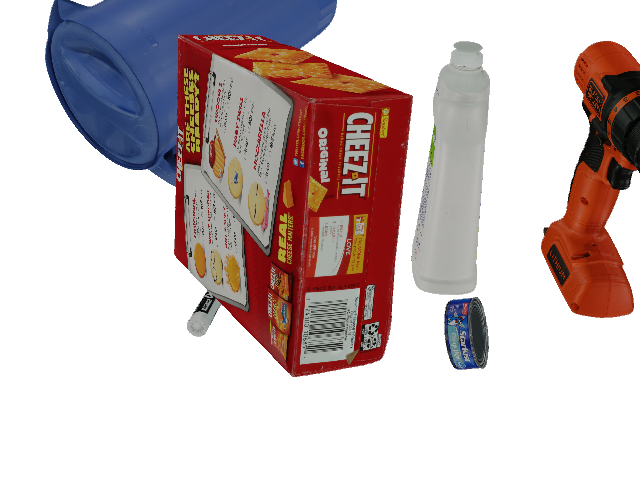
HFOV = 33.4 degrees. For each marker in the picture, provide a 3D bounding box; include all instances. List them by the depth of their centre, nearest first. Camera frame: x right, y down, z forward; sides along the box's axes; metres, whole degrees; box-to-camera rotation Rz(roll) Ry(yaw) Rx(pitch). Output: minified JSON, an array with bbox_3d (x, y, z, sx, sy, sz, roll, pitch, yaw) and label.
[{"bbox_3d":[-0.102,0.054,1.021,0.020,0.020,0.121,0,24,11],"label":"marker"}]

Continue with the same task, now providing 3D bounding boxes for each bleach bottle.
[{"bbox_3d":[0.137,-0.075,1.085,0.068,0.251,0.102,2,31,-1],"label":"bleach bottle"}]

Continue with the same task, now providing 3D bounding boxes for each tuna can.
[{"bbox_3d":[0.175,0.112,1.278,0.034,0.086,0.086,-7,-3,21],"label":"tuna can"}]

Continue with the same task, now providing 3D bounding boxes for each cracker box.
[{"bbox_3d":[-0.027,-0.034,0.679,0.072,0.164,0.214,-5,21,-25],"label":"cracker box"}]

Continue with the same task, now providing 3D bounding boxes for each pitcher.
[{"bbox_3d":[-0.093,-0.164,0.900,0.145,0.149,0.242,27,51,32],"label":"pitcher"}]

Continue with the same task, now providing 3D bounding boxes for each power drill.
[{"bbox_3d":[0.226,-0.036,0.810,0.057,0.188,0.184,2,34,-6],"label":"power drill"}]
